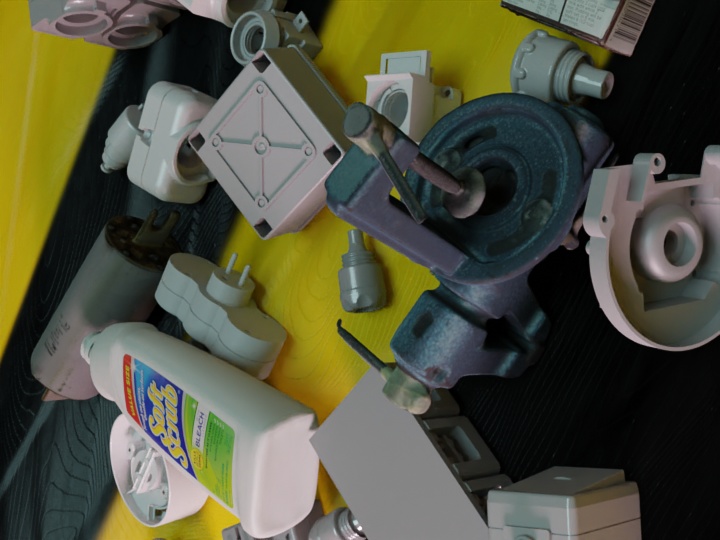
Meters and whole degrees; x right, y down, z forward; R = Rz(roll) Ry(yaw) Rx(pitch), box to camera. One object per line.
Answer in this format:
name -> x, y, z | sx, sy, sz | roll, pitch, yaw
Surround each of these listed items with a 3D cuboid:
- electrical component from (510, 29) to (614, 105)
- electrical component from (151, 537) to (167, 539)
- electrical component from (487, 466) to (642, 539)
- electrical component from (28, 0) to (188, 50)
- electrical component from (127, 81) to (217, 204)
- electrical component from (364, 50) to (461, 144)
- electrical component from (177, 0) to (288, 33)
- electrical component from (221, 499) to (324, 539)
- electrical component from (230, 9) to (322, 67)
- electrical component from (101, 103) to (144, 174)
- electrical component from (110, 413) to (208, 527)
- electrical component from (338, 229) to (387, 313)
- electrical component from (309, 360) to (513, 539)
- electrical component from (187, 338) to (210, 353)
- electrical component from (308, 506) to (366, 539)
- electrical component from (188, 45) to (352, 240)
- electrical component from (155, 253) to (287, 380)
electrical component -> 0.131, -0.125, 0.688 | 0.062, 0.048, 0.048 | 23, 103, 33
electrical component -> -0.163, 0.285, 0.930 | 0.077, 0.043, 0.079 | 26, 105, 40
electrical component -> 0.120, 0.153, 0.647 | 0.062, 0.096, 0.061 | -6, 84, 42
electrical component -> -0.197, -0.256, 0.945 | 0.186, 0.105, 0.060 | -19, 76, 40
electrical component -> -0.156, -0.109, 0.936 | 0.059, 0.054, 0.095 | 29, 107, 39
electrical component -> 0.038, -0.110, 0.756 | 0.042, 0.064, 0.081 | 6, 92, 43
electrical component -> -0.084, -0.272, 0.855 | 0.062, 0.089, 0.150 | 43, 115, 35
electrical component -> -0.078, 0.215, 0.836 | 0.083, 0.076, 0.047 | -29, 69, 37
electrical component -> -0.069, -0.180, 0.860 | 0.066, 0.055, 0.048 | -46, 60, 30
electrical component -> -0.216, -0.118, 0.999 | 0.078, 0.040, 0.040 | -42, 62, 32
electrical component -> -0.176, 0.171, 0.933 | 0.099, 0.064, 0.099 | -2, 86, 42
electrical component -> 0.000, 0.000, 0.804 | 0.035, 0.035, 0.061 | -18, 74, 40
electrical component -> 0.045, 0.146, 0.738 | 0.089, 0.062, 0.150 | -51, 57, 27
electrical component -> -0.141, 0.087, 0.918 | 0.055, 0.045, 0.045 | -48, 59, 29
electrical component -> -0.008, 0.192, 0.802 | 0.061, 0.035, 0.035 | -37, 64, 32
electrical component -> -0.060, -0.098, 0.830 | 0.109, 0.056, 0.108 | -44, 78, 31
electrical component -> -0.110, 0.022, 0.889 | 0.138, 0.052, 0.073 | 40, 114, 35
